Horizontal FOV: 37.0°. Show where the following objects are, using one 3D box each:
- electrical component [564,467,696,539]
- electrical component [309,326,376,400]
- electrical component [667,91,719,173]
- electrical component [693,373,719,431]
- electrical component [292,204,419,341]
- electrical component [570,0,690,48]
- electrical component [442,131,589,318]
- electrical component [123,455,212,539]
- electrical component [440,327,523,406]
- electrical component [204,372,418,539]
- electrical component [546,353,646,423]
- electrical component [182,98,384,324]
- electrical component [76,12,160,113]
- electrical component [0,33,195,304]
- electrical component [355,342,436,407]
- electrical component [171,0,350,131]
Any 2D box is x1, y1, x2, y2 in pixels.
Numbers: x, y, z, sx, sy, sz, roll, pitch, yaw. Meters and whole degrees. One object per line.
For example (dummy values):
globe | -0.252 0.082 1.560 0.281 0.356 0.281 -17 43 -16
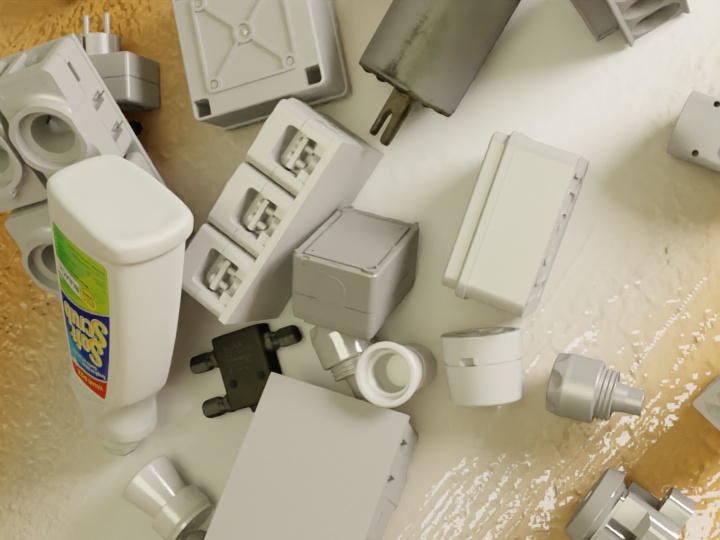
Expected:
electrical component | 0.172 0.167 0.703 0.057 0.058 0.078 36 102 13
electrical component | -0.007 0.063 0.773 0.043 0.043 0.062 -27 83 18
electrical component | 0.247 -0.097 0.681 0.077 0.043 0.079 24 99 18
electrical component | 0.261 0.063 0.666 0.076 0.083 0.047 -39 75 -23
electrical component | 0.000 0.000 0.752 0.062 0.096 0.061 16 123 19
electrical component | 0.166 -0.190 0.668 0.079 0.121 0.063 -29 78 18
electrical component | 0.104 -0.031 0.715 0.057 0.078 0.113 21 97 15
electrical component | -0.147 0.176 0.823 0.055 0.045 0.045 42 103 14
electrical component | 0.085 0.066 0.735 0.055 0.055 0.047 -5 93 20
electrical component | -0.040 0.179 0.746 0.105 0.060 0.186 15 73 19
electrical component | 0.157 0.081 0.714 0.062 0.043 0.043 13 95 18
electrical component | -0.061 -0.041 0.767 0.062 0.089 0.150 37 102 16
electrical component | -0.205 -0.163 0.841 0.083 0.047 0.075 -2 89 20
electrical component | -0.213 -0.063 0.782 0.105 0.060 0.186 -14 125 19
electrical component | 0.028 0.070 0.748 0.044 0.065 0.044 0 90 21
electrical component | -0.073 -0.169 0.788 0.109 0.056 0.108 -13 86 20
